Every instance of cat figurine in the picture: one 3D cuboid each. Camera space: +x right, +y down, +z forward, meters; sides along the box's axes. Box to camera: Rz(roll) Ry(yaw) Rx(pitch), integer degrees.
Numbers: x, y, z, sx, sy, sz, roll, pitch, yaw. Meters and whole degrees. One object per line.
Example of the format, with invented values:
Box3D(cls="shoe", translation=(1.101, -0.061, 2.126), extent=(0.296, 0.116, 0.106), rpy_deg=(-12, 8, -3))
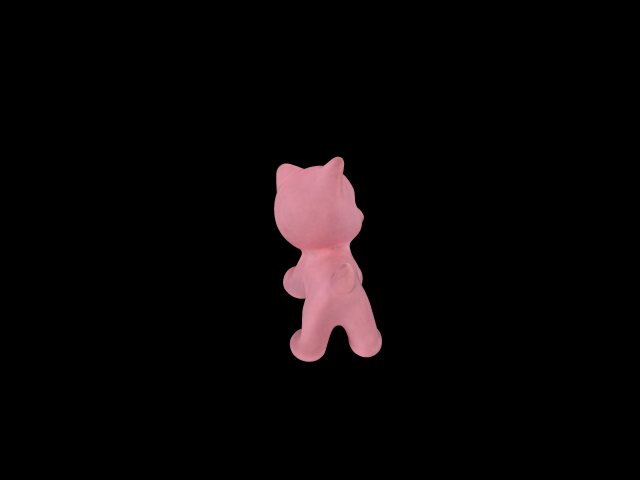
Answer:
Box3D(cls="cat figurine", translation=(0.004, 0.001, 0.400), extent=(0.067, 0.118, 0.127), rpy_deg=(-7, 39, -9))
